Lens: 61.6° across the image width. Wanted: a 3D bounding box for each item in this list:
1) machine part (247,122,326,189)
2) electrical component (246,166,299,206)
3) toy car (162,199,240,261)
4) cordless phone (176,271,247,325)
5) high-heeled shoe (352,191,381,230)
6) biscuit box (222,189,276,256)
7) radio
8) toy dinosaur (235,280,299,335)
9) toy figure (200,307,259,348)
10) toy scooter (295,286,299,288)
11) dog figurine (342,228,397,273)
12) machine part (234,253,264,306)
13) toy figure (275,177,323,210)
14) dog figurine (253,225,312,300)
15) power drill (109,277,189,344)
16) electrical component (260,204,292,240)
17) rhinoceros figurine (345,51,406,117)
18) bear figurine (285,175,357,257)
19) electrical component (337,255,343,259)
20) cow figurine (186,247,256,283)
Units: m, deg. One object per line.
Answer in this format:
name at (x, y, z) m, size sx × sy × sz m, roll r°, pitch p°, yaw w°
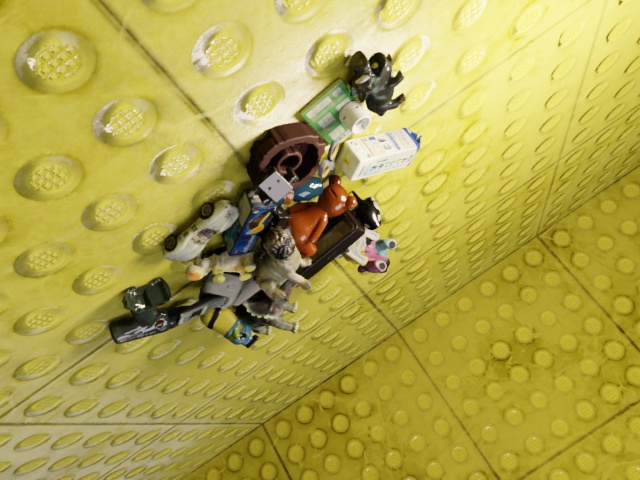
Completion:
machine part at (-0.074, -0.176, 1.158) m, size 0.179 × 0.056 × 0.179 m, roll -26°, pitch 154°, yaw -14°
electrical component at (-0.096, -0.114, 1.132) m, size 0.102 × 0.045 × 0.078 m, roll -44°, pitch 123°, yaw 15°
toy car at (-0.270, -0.017, 1.208) m, size 0.202 × 0.056 × 0.073 m, roll -40°, pitch 155°, yaw 13°
cordless phone at (-0.289, 0.140, 1.385) m, size 0.184 × 0.089 × 0.146 m, roll -30°, pitch 161°, yaw -46°
high-heeled shoe at (0.151, -0.056, 1.549) m, size 0.086 × 0.145 × 0.248 m, roll -35°, pitch 154°, yaw 5°
biscuit box at (-0.170, -0.039, 1.255) m, size 0.063 × 0.059 × 0.202 m, roll -9°, pitch 153°, yaw -31°
radio at (-0.003, -0.004, 1.470) m, size 0.229 × 0.131 × 0.073 m, roll -39°, pitch 155°, yaw 12°
toy dinosaur at (-0.191, 0.222, 1.663) m, size 0.192 × 0.131 × 0.405 m, roll 26°, pitch 149°, yaw -26°
toy figure at (-0.266, 0.248, 1.565) m, size 0.089 × 0.180 × 0.082 m, roll -51°, pitch -174°, yaw -40°
toy scooter at (-0.094, 0.089, 1.601) m, size 0.135 × 0.075 × 0.183 m, roll -20°, pitch 149°, yaw -29°
dog figurine at (0.134, 0.043, 1.625) m, size 0.219 × 0.191 × 0.108 m, roll 139°, pitch -27°, yaw -77°
machine part at (-0.193, 0.111, 1.493) m, size 0.243 × 0.079 × 0.079 m, roll -38°, pitch 156°, yaw 25°
toy figure at (-0.067, -0.113, 1.281) m, size 0.154 × 0.064 × 0.058 m, roll -15°, pitch -172°, yaw -25°
dog figurine at (-0.120, 0.046, 1.321) m, size 0.172 × 0.121 × 0.190 m, roll -23°, pitch 137°, yaw 11°
power drill at (-0.420, 0.177, 1.370) m, size 0.232 × 0.086 × 0.207 m, roll -18°, pitch 159°, yaw -25°
electrical component at (-0.128, -0.043, 1.318) m, size 0.047 × 0.075 × 0.119 m, roll -3°, pitch 145°, yaw -48°
rhinoceros figurine at (0.111, -0.325, 1.102) m, size 0.112 × 0.073 × 0.190 m, roll -27°, pitch 159°, yaw 10°
bear figurine at (-0.001, -0.065, 1.386) m, size 0.196 × 0.120 × 0.131 m, roll -38°, pitch 160°, yaw -4°
electrical component at (0.076, 0.000, 1.667) m, size 0.134 × 0.058 × 0.114 m, roll -40°, pitch 153°, yaw 14°
cow figurine at (-0.251, 0.052, 1.334) m, size 0.167 × 0.098 × 0.068 m, roll -2°, pitch 144°, yaw -20°
